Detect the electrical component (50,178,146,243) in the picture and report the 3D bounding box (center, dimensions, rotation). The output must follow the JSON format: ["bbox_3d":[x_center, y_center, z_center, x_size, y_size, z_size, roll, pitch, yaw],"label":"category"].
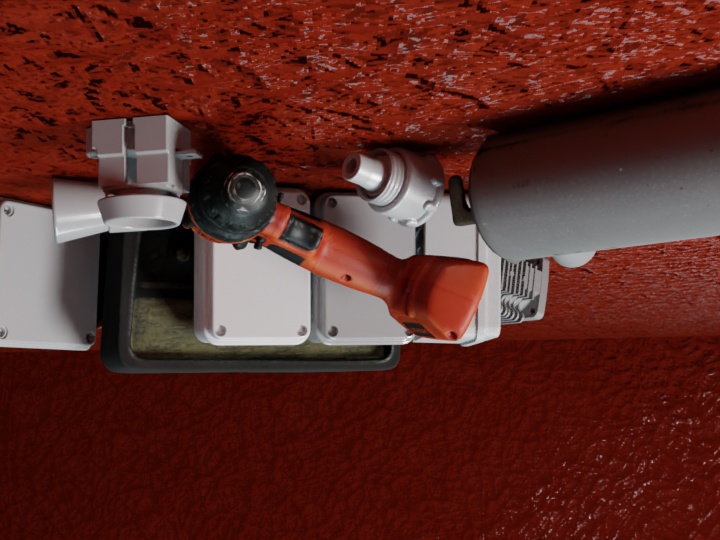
[{"bbox_3d":[-0.176,-0.042,0.733,0.065,0.044,0.044,-4,174,-15],"label":"electrical component"}]

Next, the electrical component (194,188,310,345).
[{"bbox_3d":[-0.078,-0.002,0.779,0.078,0.113,0.057,1,176,-19],"label":"electrical component"}]

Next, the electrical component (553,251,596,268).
[{"bbox_3d":[0.169,-0.029,0.905,0.044,0.044,0.065,-5,167,30],"label":"electrical component"}]

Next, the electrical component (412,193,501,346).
[{"bbox_3d":[0.073,0.000,0.827,0.057,0.113,0.078,2,173,-5],"label":"electrical component"}]

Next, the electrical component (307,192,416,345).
[{"bbox_3d":[0.000,0.000,0.812,0.078,0.113,0.057,1,176,-16],"label":"electrical component"}]

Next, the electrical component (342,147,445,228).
[{"bbox_3d":[0.018,-0.055,0.658,0.062,0.048,0.048,16,163,-39],"label":"electrical component"}]

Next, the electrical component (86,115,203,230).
[{"bbox_3d":[-0.120,-0.052,0.595,0.066,0.055,0.048,-3,173,11],"label":"electrical component"}]

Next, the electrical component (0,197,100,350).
[{"bbox_3d":[-0.258,0.006,0.826,0.056,0.108,0.109,-2,173,29],"label":"electrical component"}]
